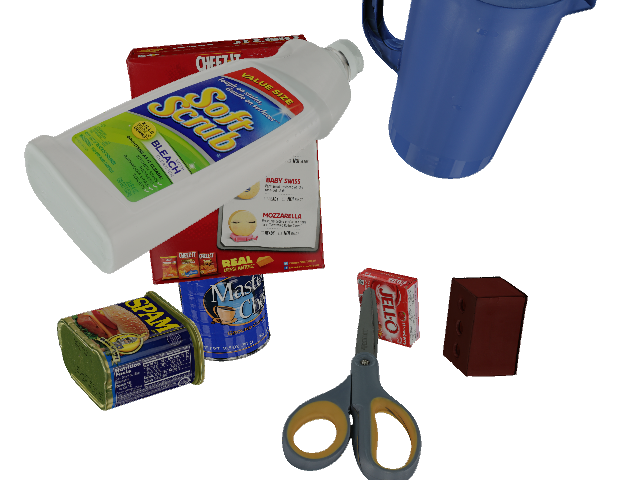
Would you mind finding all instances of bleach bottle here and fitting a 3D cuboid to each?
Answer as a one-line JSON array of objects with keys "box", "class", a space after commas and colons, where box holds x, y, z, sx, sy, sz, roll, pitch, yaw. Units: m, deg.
[{"box": [-0.074, -0.082, 0.754, 0.250, 0.103, 0.068, -35, -17, -26], "class": "bleach bottle"}]

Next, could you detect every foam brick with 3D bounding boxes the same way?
[{"box": [0.146, 0.077, 0.955, 0.051, 0.078, 0.053, -2, 18, -20], "class": "foam brick"}]

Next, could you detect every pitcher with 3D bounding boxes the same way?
[{"box": [0.122, -0.171, 0.945, 0.144, 0.149, 0.243, -18, -30, -20], "class": "pitcher"}]

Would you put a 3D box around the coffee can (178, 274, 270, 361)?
[{"box": [-0.117, 0.057, 1.264, 0.103, 0.140, 0.103, -4, 26, 2], "class": "coffee can"}]

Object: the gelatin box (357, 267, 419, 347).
[{"box": [0.086, 0.084, 1.345, 0.073, 0.089, 0.030, 13, 31, 33], "class": "gelatin box"}]

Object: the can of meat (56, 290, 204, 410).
[{"box": [-0.154, 0.088, 0.860, 0.083, 0.057, 0.102, -15, 26, -31], "class": "can of meat"}]

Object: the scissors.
[{"box": [0.013, 0.093, 0.724, 0.096, 0.016, 0.202, -5, 32, -10], "class": "scissors"}]

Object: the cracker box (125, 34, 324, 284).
[{"box": [-0.084, -0.075, 0.988, 0.164, 0.214, 0.072, -5, 20, -5], "class": "cracker box"}]
